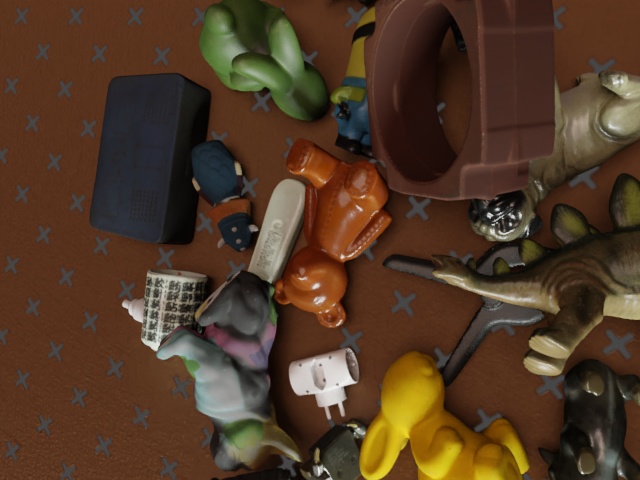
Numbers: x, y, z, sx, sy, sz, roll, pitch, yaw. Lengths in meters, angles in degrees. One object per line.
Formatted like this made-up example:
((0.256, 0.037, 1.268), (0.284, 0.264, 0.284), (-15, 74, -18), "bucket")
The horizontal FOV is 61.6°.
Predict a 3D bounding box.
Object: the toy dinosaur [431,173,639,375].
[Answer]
((0.339, 0.041, 0.491), (0.472, 0.105, 0.198), (9, 64, 6), "toy dinosaur")

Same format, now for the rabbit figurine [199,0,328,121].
((-0.055, -0.224, 0.666), (0.170, 0.159, 0.121), (41, 92, 1), "rabbit figurine")

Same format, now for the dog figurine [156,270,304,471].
((-0.086, 0.169, 0.661), (0.191, 0.108, 0.219), (-43, 99, -20), "dog figurine")

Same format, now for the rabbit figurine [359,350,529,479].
((0.123, 0.209, 0.592), (0.162, 0.122, 0.173), (-34, 82, 32), "rabbit figurine")

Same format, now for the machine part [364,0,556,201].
((0.126, -0.144, 0.518), (0.087, 0.202, 0.200), (-10, 102, -19), "machine part")

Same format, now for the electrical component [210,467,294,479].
((-0.060, 0.333, 0.646), (0.115, 0.058, 0.134), (-14, 126, 20), "electrical component")

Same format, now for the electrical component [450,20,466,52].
((0.175, -0.255, 0.587), (0.075, 0.119, 0.047), (-16, 83, 21), "electrical component")

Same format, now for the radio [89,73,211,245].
((-0.240, -0.113, 0.757), (0.131, 0.073, 0.229), (7, 88, 21), "radio")

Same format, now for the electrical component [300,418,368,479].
((0.022, 0.257, 0.633), (0.045, 0.102, 0.078), (-13, 100, 54), "electrical component")

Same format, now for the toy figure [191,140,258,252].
((-0.126, -0.057, 0.720), (0.064, 0.058, 0.154), (-23, 85, 29), "toy figure")

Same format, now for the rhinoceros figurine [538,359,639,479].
((0.265, 0.214, 0.539), (0.073, 0.112, 0.190), (15, 79, -3), "rhinoceros figurine")

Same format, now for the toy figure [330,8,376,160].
((0.064, -0.191, 0.645), (0.089, 0.082, 0.180), (24, 99, 21), "toy figure")

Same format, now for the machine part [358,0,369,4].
((0.102, -0.363, 0.639), (0.243, 0.079, 0.079), (-28, 79, 16), "machine part")

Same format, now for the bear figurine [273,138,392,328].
((0.001, -0.001, 0.636), (0.120, 0.132, 0.195), (28, 91, 27), "bear figurine")

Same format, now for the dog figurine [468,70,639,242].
((0.259, -0.081, 0.570), (0.173, 0.121, 0.190), (15, 107, 23), "dog figurine")
